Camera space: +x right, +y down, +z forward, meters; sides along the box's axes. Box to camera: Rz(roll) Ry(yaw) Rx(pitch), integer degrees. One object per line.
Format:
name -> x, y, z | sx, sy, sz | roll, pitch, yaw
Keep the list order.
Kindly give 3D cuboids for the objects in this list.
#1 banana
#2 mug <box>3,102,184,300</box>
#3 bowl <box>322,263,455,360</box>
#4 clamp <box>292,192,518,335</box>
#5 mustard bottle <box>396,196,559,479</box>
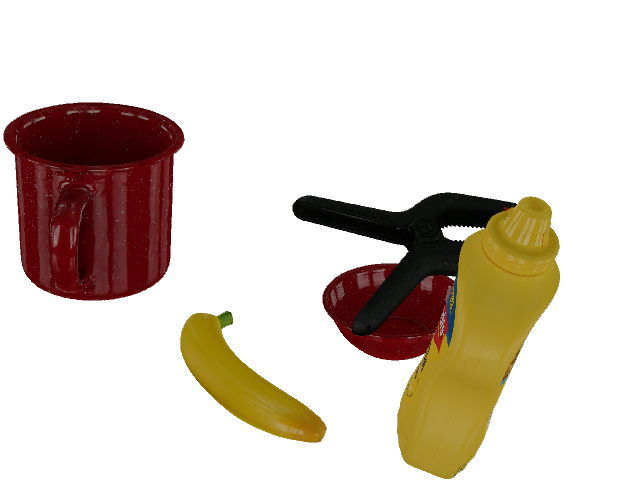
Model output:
banana -> -0.067, 0.103, 0.854 | 0.069, 0.037, 0.198 | -10, 30, -24
mug -> -0.121, -0.015, 0.566 | 0.093, 0.081, 0.117 | 4, 27, -3
bowl -> 0.083, 0.087, 1.198 | 0.162, 0.055, 0.162 | 0, 28, 0
clamp -> 0.093, 0.009, 0.968 | 0.209, 0.164, 0.036 | -8, -41, -11
mustard bottle -> 0.096, 0.050, 0.631 | 0.058, 0.192, 0.096 | 21, 43, 6
